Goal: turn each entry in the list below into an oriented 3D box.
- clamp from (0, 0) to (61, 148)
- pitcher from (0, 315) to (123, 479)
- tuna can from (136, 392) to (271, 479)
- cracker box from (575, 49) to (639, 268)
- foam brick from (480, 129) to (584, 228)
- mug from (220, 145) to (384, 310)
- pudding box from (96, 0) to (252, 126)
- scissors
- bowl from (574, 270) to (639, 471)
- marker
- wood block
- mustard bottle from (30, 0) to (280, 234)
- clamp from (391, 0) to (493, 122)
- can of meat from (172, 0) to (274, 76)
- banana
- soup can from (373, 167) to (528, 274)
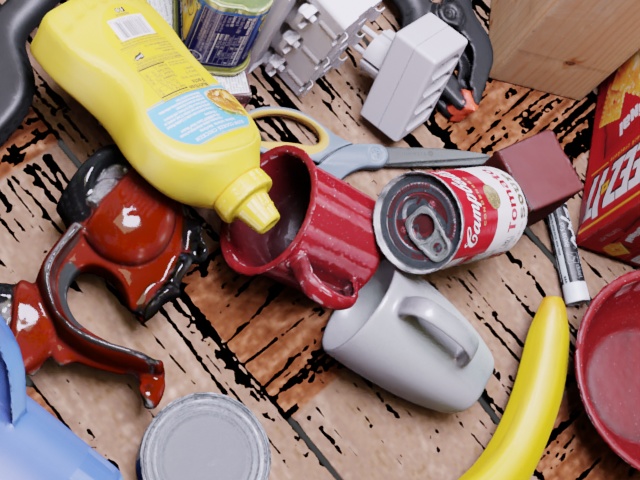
[{"bbox_3d":[-0.231,-0.138,0.741,0.164,0.036,0.210,-3,74,-1],"label":"clamp"},{"bbox_3d":[-0.233,0.105,0.614,0.243,0.149,0.145,37,66,-5],"label":"pitcher"},{"bbox_3d":[-0.077,0.145,0.701,0.086,0.034,0.086,5,71,-15],"label":"tuna can"},{"bbox_3d":[0.271,-0.106,0.816,0.072,0.164,0.213,18,68,-8],"label":"cracker box"},{"bbox_3d":[0.151,-0.040,0.806,0.051,0.078,0.053,-22,80,-20],"label":"foam brick"},{"bbox_3d":[-0.005,0.001,0.725,0.081,0.093,0.117,26,28,-40],"label":"mug"},{"bbox_3d":[-0.113,-0.135,0.783,0.113,0.039,0.090,-6,72,-20],"label":"pudding box"},{"bbox_3d":[0.031,-0.047,0.807,0.201,0.016,0.096,15,70,-11],"label":"scissors"},{"bbox_3d":[0.252,0.105,0.798,0.162,0.055,0.162,5,71,-15],"label":"bowl"},{"bbox_3d":[0.189,-0.008,0.839,0.020,0.020,0.121,-4,73,-18],"label":"marker"},{"bbox_3d":[0.210,-0.197,0.805,0.090,0.206,0.090,12,69,-12],"label":"wood block"},{"bbox_3d":[-0.095,-0.079,0.698,0.192,0.058,0.096,47,37,10],"label":"mustard bottle"},{"bbox_3d":[0.086,-0.180,0.855,0.120,0.039,0.171,-1,72,-16],"label":"clamp"},{"bbox_3d":[-0.068,-0.180,0.745,0.057,0.084,0.102,3,69,-18],"label":"can of meat"},{"bbox_3d":[0.138,0.130,0.756,0.197,0.037,0.069,-53,134,-30],"label":"banana"},{"bbox_3d":[0.092,-0.016,0.734,0.102,0.069,0.068,-9,72,-54],"label":"soup can"}]
